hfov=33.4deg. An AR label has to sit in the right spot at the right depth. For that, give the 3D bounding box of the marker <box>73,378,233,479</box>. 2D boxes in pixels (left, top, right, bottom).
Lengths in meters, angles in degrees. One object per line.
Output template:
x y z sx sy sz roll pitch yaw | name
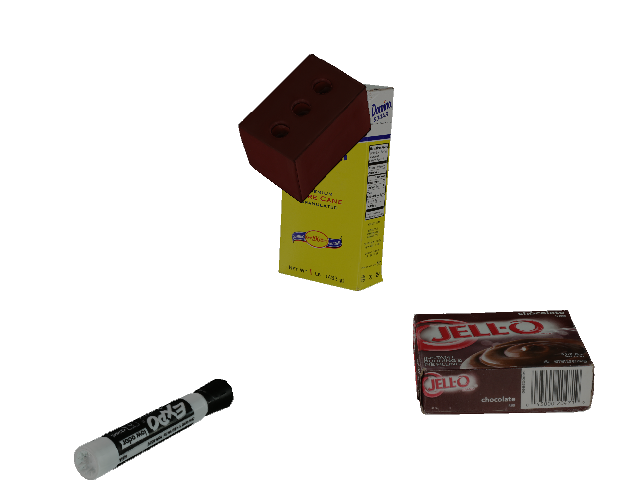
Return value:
-0.090 0.104 0.603 0.020 0.020 0.120 0 12 33 | marker

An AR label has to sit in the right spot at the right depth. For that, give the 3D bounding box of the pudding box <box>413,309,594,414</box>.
0.120 0.081 0.723 0.113 0.039 0.090 0 20 2 | pudding box

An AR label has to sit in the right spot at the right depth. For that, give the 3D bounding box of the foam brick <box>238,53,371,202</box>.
-0.010 -0.078 0.736 0.053 0.078 0.051 35 -19 23 | foam brick

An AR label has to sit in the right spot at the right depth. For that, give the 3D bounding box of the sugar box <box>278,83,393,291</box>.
0.012 -0.051 0.944 0.093 0.176 0.048 11 18 35 | sugar box
